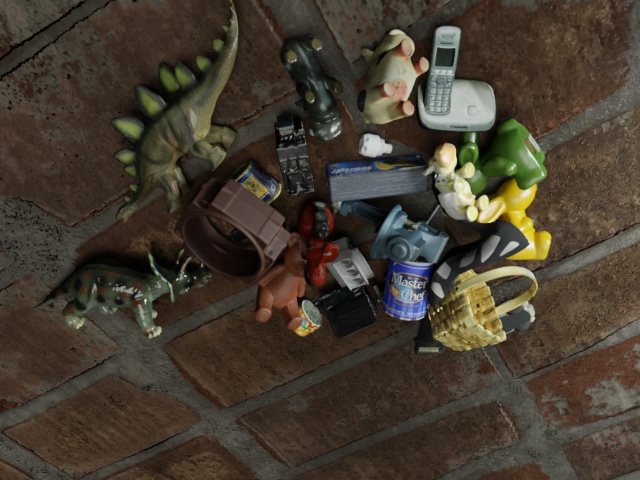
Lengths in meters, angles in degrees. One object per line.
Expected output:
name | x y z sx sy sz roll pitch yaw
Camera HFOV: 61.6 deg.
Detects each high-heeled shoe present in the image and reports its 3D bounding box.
high-heeled shoe | 0.322 0.061 1.111 0.145 0.086 0.248 27 123 19

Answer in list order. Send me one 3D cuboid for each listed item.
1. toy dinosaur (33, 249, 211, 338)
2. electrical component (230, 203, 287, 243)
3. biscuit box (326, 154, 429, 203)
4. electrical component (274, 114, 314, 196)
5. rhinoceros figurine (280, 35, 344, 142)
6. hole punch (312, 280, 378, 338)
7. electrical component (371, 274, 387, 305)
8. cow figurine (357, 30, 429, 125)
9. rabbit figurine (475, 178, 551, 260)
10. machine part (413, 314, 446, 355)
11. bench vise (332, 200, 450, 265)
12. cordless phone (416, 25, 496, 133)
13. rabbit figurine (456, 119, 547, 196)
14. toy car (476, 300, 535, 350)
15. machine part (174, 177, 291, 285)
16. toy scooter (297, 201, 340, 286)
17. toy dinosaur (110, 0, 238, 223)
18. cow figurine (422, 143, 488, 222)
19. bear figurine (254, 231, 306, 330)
toy dinosaur | -0.453 0.101 1.177 0.405 0.131 0.192 3 112 0
electrical component | -0.138 -0.023 1.150 0.119 0.048 0.074 -24 121 10
biscuit box | 0.113 -0.126 1.089 0.203 0.059 0.062 -6 125 0
electrical component | -0.051 -0.167 1.018 0.058 0.115 0.134 -12 124 -1
rhinoceros figurine | -0.015 -0.267 0.960 0.073 0.112 0.190 -32 110 -15
hole punch | 0.070 0.156 1.269 0.142 0.092 0.115 -24 89 13
electrical component | 0.160 0.126 1.270 0.063 0.021 0.093 -36 122 -7
cow figurine | 0.115 -0.280 0.920 0.085 0.195 0.127 35 150 -29
rabbit figurine | 0.402 -0.052 1.144 0.162 0.122 0.173 5 110 4
machine part | 0.280 0.239 1.359 0.084 0.039 0.138 0 126 6
bench vise | 0.141 -0.031 1.108 0.241 0.223 0.128 28 123 15
cordless phone | 0.254 -0.291 0.977 0.147 0.089 0.184 1 119 -4
rabbit figurine | 0.333 -0.149 1.059 0.170 0.121 0.159 -32 117 34
toy car | 0.434 0.208 1.337 0.202 0.056 0.073 -26 116 12
machine part | -0.178 -0.012 1.073 0.201 0.087 0.201 37 139 -10
toy scooter | -0.002 -0.003 1.079 0.075 0.184 0.135 1 165 -12
toy dinosaur | -0.258 -0.209 0.986 0.198 0.105 0.471 37 110 -21
cow figurine | 0.251 -0.114 1.049 0.068 0.098 0.167 -44 116 -25
bear figurine | -0.058 0.085 1.182 0.120 0.132 0.196 21 126 -28
